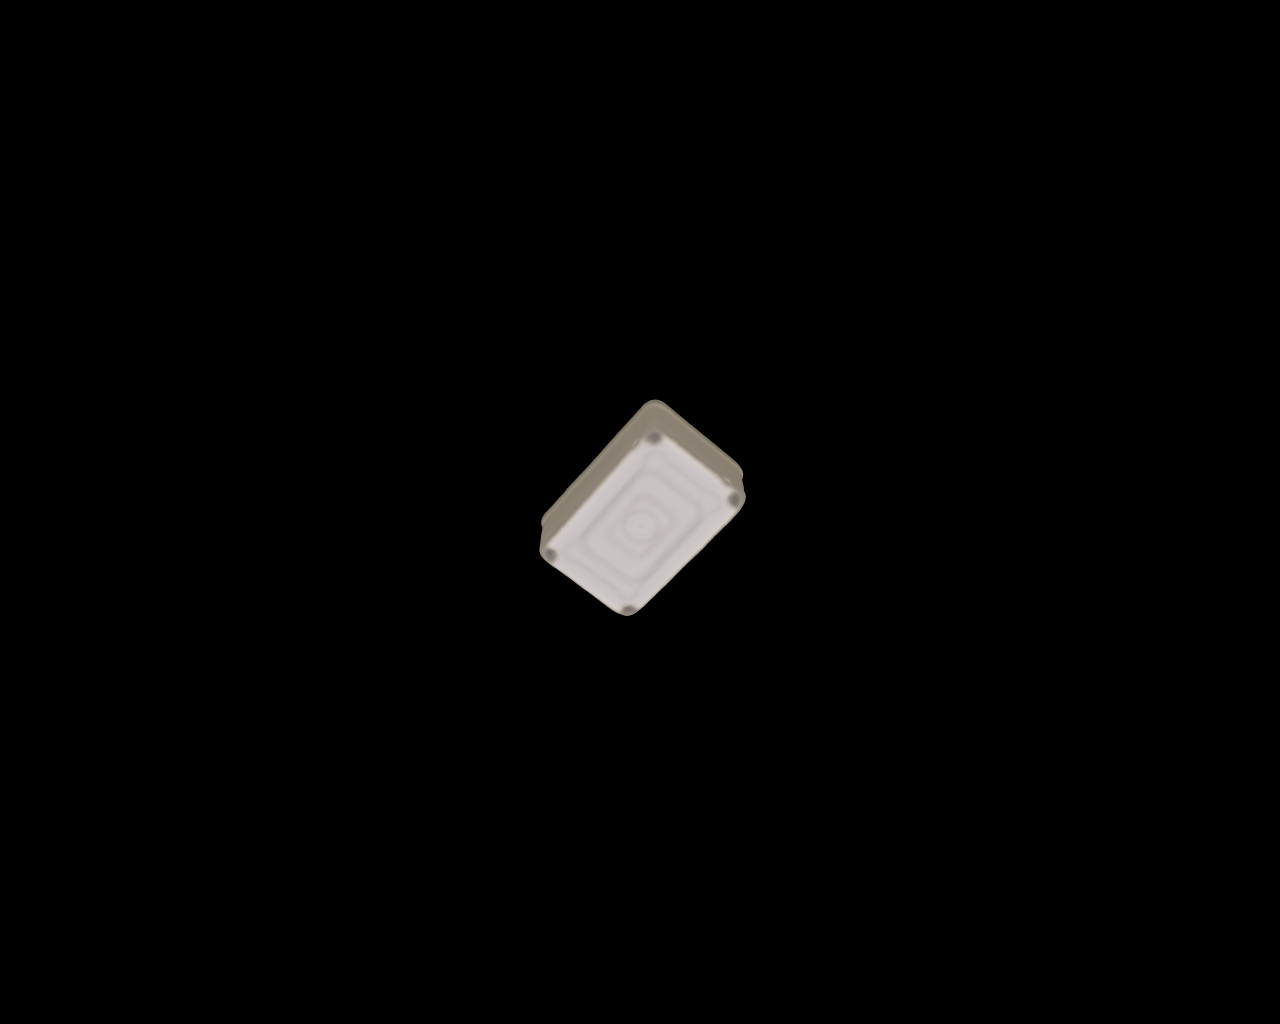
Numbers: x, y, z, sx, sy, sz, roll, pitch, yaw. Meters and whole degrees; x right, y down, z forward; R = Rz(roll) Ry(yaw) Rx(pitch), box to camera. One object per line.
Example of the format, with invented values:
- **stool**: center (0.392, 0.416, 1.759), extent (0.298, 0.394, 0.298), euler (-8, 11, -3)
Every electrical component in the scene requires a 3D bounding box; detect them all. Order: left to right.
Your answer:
- **electrical component**: center (0.001, -0.003, 0.650), extent (0.078, 0.113, 0.057), euler (38, 20, -16)
